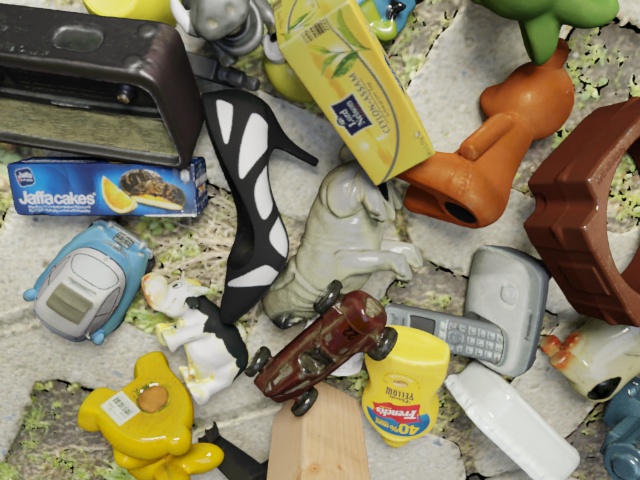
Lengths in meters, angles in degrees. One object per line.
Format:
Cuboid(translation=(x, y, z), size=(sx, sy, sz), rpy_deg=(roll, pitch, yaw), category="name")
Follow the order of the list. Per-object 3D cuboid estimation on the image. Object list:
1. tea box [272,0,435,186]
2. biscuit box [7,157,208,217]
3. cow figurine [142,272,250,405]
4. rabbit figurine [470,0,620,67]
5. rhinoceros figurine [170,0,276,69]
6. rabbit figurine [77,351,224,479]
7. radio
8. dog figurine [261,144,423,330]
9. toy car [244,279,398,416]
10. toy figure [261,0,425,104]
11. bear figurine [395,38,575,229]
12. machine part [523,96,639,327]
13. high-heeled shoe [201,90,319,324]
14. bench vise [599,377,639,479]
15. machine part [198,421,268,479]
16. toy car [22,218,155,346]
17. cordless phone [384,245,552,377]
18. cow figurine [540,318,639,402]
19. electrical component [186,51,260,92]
Cuboid(translation=(0.032, -0.144, 0.483), size=(0.068, 0.098, 0.169), rpy_deg=(-27, 133, 16), category="tea box")
Cuboid(translation=(-0.232, -0.061, 0.598), size=(0.203, 0.063, 0.059), rpy_deg=(0, 107, 0), category="biscuit box")
Cuboid(translation=(-0.145, 0.102, 0.645), size=(0.098, 0.068, 0.167), rpy_deg=(-27, 111, -20), category="cow figurine")
Cuboid(translation=(0.175, -0.232, 0.474), size=(0.121, 0.170, 0.159), rpy_deg=(-30, 109, 39), category="rabbit figurine")
Cuboid(translation=(-0.090, -0.223, 0.484), size=(0.073, 0.190, 0.112), rpy_deg=(-28, 132, 7), category="rhinoceros figurine")
Cuboid(translation=(-0.201, 0.248, 0.675), size=(0.162, 0.122, 0.173), rpy_deg=(31, 131, 12), category="rabbit figurine")
Cuboid(translation=(-0.238, -0.148, 0.523), size=(0.230, 0.073, 0.131), rpy_deg=(8, 150, 2), category="radio")
Cuboid(translation=(-0.002, 0.000, 0.605), size=(0.191, 0.121, 0.172), rpy_deg=(-19, 81, 21), category="dog figurine")
Cuboid(translation=(-0.007, 0.124, 0.575), size=(0.089, 0.053, 0.202), rpy_deg=(41, 121, -8), category="toy car")
Cuboid(translation=(0.023, -0.210, 0.541), size=(0.180, 0.082, 0.089), rpy_deg=(-30, 106, 6), category="toy figure")
Cuboid(translation=(0.176, -0.114, 0.567), size=(0.132, 0.120, 0.196), rpy_deg=(24, 79, 34), category="bear figurine")
Cuboid(translation=(0.323, -0.028, 0.561), size=(0.201, 0.087, 0.200), rpy_deg=(-43, 109, -14), category="machine part")
Cuboid(translation=(-0.100, -0.030, 0.579), size=(0.145, 0.086, 0.248), rpy_deg=(23, 98, -23), category="high-heeled shoe")
Cuboid(translation=(0.438, 0.256, 0.608), size=(0.223, 0.241, 0.128), rpy_deg=(9, 106, -47), category="bench vise")
Cuboid(translation=(-0.110, 0.307, 0.733), size=(0.084, 0.039, 0.138), rpy_deg=(-35, 107, 16), category="machine part")
Cuboid(translation=(-0.268, 0.059, 0.618), size=(0.109, 0.103, 0.161), rpy_deg=(38, 106, -13), category="toy car")
Cuboid(translation=(0.168, 0.073, 0.642), size=(0.184, 0.089, 0.146), rpy_deg=(8, 110, 16), category="cordless phone")
Cuboid(translation=(0.385, 0.121, 0.649), size=(0.195, 0.085, 0.127), rpy_deg=(-42, 97, 10), category="cow figurine")
Cuboid(translation=(-0.113, -0.176, 0.560), size=(0.094, 0.063, 0.021), rpy_deg=(19, 101, 12), category="electrical component")
